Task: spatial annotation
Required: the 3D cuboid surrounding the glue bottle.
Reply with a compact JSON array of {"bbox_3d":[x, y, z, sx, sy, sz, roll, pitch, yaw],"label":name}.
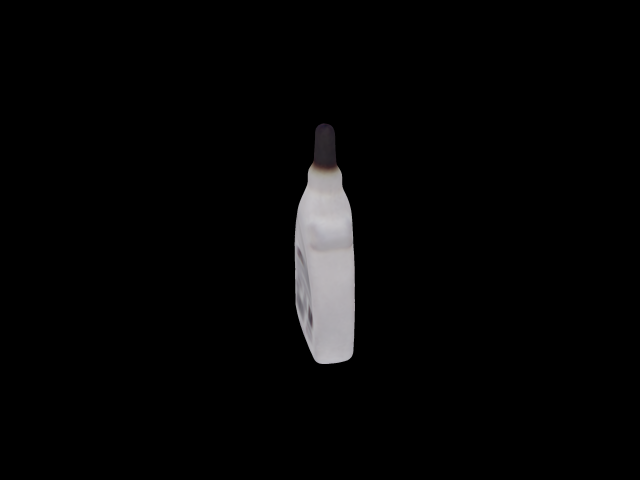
[{"bbox_3d":[0.004,0.001,0.400,0.037,0.173,0.078,-8,35,-11],"label":"glue bottle"}]
